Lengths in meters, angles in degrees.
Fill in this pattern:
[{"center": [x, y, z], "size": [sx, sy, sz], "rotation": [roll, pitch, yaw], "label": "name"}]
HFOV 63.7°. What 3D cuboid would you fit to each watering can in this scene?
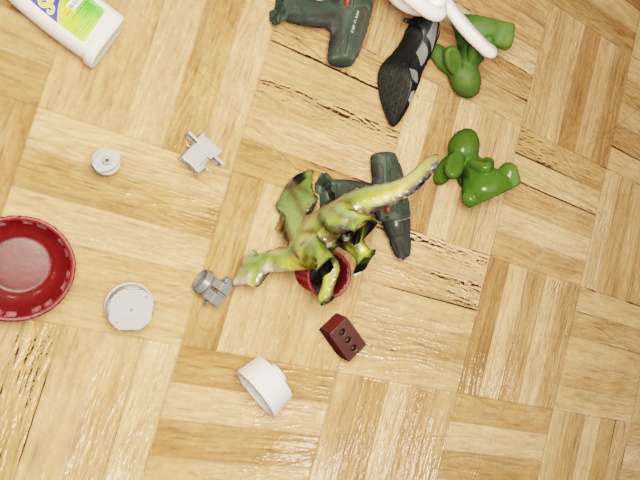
[{"center": [0.216, -0.505, 1.034], "size": [0.345, 0.230, 0.102], "rotation": [25, -43, -26], "label": "watering can"}]

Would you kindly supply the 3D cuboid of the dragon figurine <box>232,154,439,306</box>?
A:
[{"center": [0.003, -0.046, 0.923], "size": [0.247, 0.409, 0.120], "rotation": [46, 5, 37], "label": "dragon figurine"}]
